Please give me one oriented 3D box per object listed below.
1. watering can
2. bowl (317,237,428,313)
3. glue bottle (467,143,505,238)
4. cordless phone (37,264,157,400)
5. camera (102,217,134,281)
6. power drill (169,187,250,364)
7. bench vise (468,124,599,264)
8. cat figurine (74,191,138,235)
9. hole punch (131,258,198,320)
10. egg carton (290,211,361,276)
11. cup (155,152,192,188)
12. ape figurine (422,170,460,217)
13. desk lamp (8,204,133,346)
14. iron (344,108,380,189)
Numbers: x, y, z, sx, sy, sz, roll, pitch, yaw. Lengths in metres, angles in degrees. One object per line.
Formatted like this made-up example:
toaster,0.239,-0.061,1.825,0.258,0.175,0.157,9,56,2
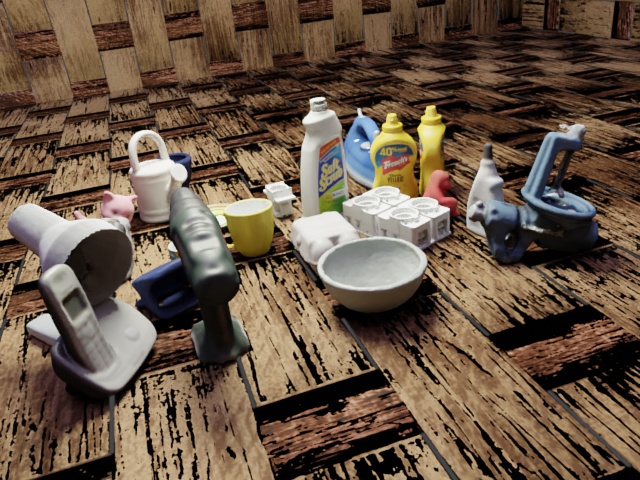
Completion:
watering can,-0.356,-0.143,1.250,0.172,0.194,0.101,2,28,16
bowl,0.081,0.063,0.876,0.167,0.075,0.167,-5,26,3
glue bottle,0.299,-0.089,1.023,0.037,0.173,0.077,-19,29,-24
cordless phone,-0.297,0.101,0.758,0.094,0.185,0.147,-1,27,10
camera,-0.421,0.014,1.054,0.137,0.101,0.143,-11,27,-9
power drill,-0.158,0.054,0.795,0.076,0.209,0.229,-16,28,-18
bench vise,0.353,-0.070,0.921,0.208,0.220,0.121,-13,27,-13
cat figurine,-0.428,-0.046,1.156,0.128,0.118,0.067,-11,27,-9
hole punch,-0.245,0.063,0.929,0.109,0.091,0.100,-28,34,-37
egg carton,0.009,0.004,1.017,0.107,0.069,0.150,-14,28,-16
cup,-0.352,-0.148,1.371,0.091,0.095,0.118,3,28,17
ape figurine,0.239,-0.094,1.138,0.076,0.092,0.078,-2,27,8
desk lamp,-0.363,0.056,0.830,0.202,0.214,0.118,12,32,32
iron,0.124,-0.219,1.358,0.119,0.142,0.258,-10,27,-8
